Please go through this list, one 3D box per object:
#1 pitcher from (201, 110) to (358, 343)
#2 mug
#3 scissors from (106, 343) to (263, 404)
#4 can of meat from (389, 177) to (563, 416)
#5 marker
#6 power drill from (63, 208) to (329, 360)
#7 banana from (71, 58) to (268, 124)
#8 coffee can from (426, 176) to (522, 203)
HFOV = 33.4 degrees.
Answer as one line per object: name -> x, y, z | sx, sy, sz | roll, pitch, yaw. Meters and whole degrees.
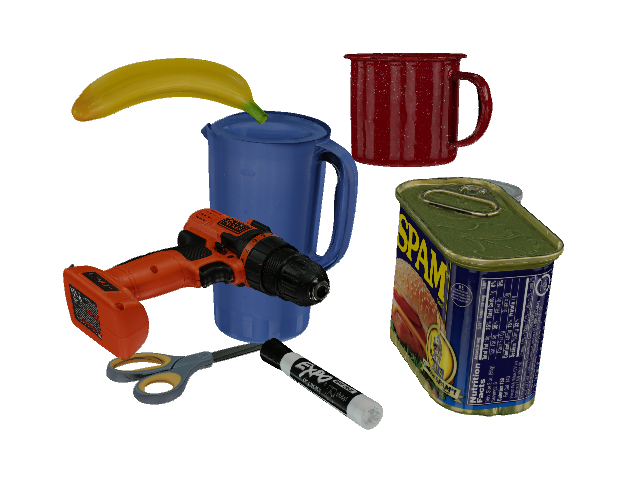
pitcher -> -0.051, -0.012, 1.165 | 0.144, 0.243, 0.149 | -4, 22, -17
mug -> 0.074, -0.099, 0.806 | 0.117, 0.081, 0.093 | 6, 13, 29
scissors -> -0.129, 0.141, 1.159 | 0.201, 0.016, 0.096 | -3, 27, -22
can of meat -> 0.071, 0.026, 0.522 | 0.057, 0.084, 0.102 | -4, 24, -14
marker -> -0.003, 0.095, 0.727 | 0.020, 0.020, 0.121 | 0, 17, -39
power drill -> -0.109, 0.038, 0.918 | 0.187, 0.057, 0.185 | -21, 29, -35
banana -> -0.146, -0.145, 1.022 | 0.197, 0.070, 0.037 | -4, -40, -28
coffee can -> 0.131, 0.019, 0.992 | 0.103, 0.140, 0.103 | 1, 15, 0
